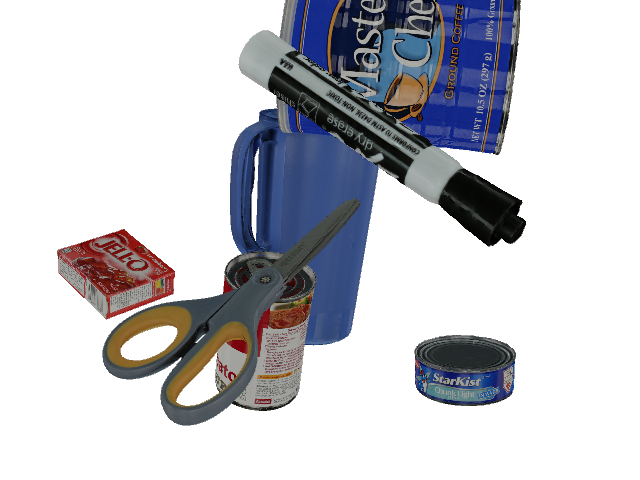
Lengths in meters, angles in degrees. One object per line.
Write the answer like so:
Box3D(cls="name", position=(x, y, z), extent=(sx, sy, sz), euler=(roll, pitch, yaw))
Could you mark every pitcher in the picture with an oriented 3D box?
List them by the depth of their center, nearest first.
Box3D(cls="pitcher", position=(-0.017, -0.017, 1.129), extent=(0.149, 0.243, 0.145), euler=(7, 13, 3))

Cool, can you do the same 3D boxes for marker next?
Box3D(cls="marker", position=(0.021, -0.036, 0.375), extent=(0.121, 0.020, 0.020), euler=(37, 15, 21))

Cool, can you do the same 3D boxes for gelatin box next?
Box3D(cls="gelatin box", position=(-0.188, 0.028, 0.980), extent=(0.073, 0.030, 0.089), euler=(-20, 41, -36))

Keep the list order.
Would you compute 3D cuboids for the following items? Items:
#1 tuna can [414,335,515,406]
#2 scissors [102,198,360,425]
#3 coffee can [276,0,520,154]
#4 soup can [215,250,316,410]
Box3D(cls="tuna can", position=(0.123, 0.110, 0.911), extent=(0.086, 0.034, 0.086), euler=(-1, 14, 0))
Box3D(cls="scissors", position=(-0.052, 0.028, 0.622), extent=(0.096, 0.016, 0.201), euler=(9, 40, 18))
Box3D(cls="coffee can", position=(0.049, -0.112, 0.677), extent=(0.140, 0.103, 0.103), euler=(7, 1, 5))
Box3D(cls="soup can", position=(-0.043, 0.068, 0.805), extent=(0.068, 0.102, 0.068), euler=(6, 29, -4))
